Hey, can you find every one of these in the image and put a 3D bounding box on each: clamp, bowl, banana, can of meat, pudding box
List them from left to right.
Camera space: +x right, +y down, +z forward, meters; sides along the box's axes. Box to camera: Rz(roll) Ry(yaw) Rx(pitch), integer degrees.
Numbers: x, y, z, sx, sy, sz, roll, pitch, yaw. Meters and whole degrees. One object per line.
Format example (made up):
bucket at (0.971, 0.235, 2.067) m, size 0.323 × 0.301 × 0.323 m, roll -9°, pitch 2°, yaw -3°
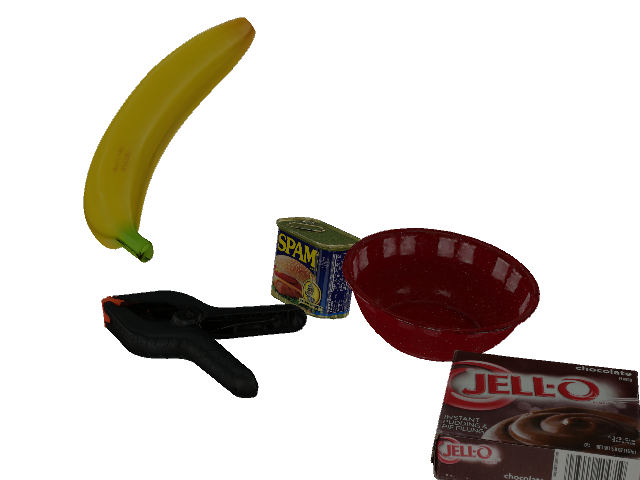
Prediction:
banana at (-0.098, -0.064, 0.650) m, size 0.070 × 0.197 × 0.037 m, roll 7°, pitch -35°, yaw 17°
clamp at (-0.099, 0.072, 0.895) m, size 0.172 × 0.039 × 0.120 m, roll 18°, pitch 27°, yaw 23°
can of meat at (-0.007, 0.029, 1.135) m, size 0.057 × 0.084 × 0.102 m, roll -5°, pitch 20°, yaw -38°
bowl at (0.095, 0.051, 0.877) m, size 0.162 × 0.055 × 0.162 m, roll 5°, pitch 28°, yaw -3°
pudding box at (0.126, 0.106, 0.616) m, size 0.113 × 0.039 × 0.090 m, roll 7°, pitch 27°, yaw 11°
